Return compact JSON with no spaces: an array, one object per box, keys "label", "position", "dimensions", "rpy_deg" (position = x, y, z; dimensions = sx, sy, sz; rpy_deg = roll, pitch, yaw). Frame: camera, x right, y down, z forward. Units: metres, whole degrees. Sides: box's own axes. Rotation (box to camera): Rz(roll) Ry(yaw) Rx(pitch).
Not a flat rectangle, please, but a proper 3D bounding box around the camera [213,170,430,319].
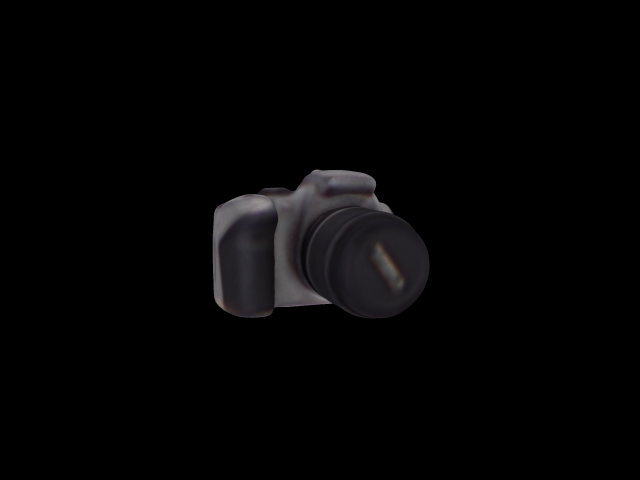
[{"label":"camera","position":[0.004,0.001,0.400],"dimensions":[0.143,0.101,0.136],"rpy_deg":[-2,7,-19]}]
